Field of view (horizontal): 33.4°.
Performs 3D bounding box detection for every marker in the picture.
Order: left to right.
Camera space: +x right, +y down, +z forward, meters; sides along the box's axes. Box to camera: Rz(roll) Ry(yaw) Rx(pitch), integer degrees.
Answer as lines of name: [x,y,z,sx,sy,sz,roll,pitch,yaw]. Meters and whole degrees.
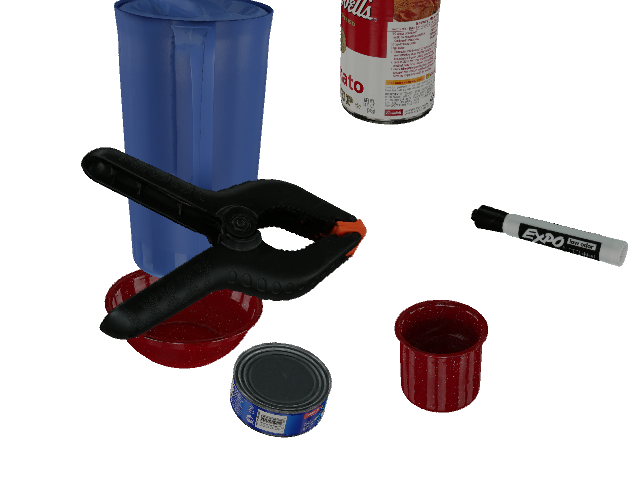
marker: [0.170,-0.005,0.804,0.121,0.020,0.020,17,9,30]

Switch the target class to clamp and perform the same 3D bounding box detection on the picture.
clamp: [-0.060,-0.009,0.630,0.171,0.120,0.039,-8,-22,-28]

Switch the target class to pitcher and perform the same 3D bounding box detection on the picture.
pitcher: [-0.112,-0.087,0.929,0.145,0.243,0.148,19,26,35]

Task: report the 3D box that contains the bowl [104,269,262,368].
bowl: [-0.142,0.085,1.106,0.162,0.055,0.162,5,27,-3]

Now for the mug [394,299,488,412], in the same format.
mug: [0.129,0.114,1.092,0.093,0.081,0.117,19,39,30]

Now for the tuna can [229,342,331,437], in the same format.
tuna can: [-0.035,0.129,0.925,0.086,0.034,0.086,8,35,-6]

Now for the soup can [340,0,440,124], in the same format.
soup can: [0.047,-0.139,0.724,0.068,0.102,0.068,0,36,0]
